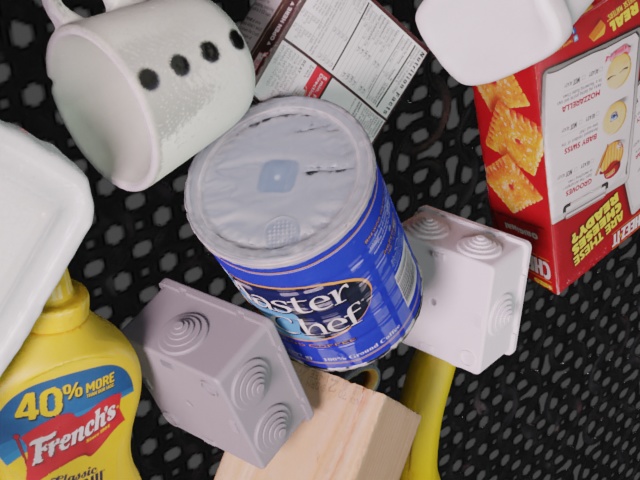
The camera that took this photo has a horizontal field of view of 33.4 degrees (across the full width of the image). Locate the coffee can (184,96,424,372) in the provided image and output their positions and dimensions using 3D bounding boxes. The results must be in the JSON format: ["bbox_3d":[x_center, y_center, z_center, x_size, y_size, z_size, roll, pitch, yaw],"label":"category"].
[{"bbox_3d":[-0.004,0.001,0.604,0.102,0.103,0.140,-47,148,-12],"label":"coffee can"}]

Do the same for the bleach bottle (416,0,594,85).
[{"bbox_3d":[0.168,-0.195,0.662,0.250,0.103,0.068,-44,102,-29],"label":"bleach bottle"}]

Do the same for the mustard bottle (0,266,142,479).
[{"bbox_3d":[-0.144,0.095,0.581,0.096,0.058,0.192,-13,120,-31],"label":"mustard bottle"}]

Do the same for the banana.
[{"bbox_3d":[0.083,0.141,0.834,0.069,0.037,0.198,-40,139,-48],"label":"banana"}]

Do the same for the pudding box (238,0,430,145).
[{"bbox_3d":[0.003,-0.103,0.621,0.113,0.039,0.090,31,90,-49],"label":"pudding box"}]

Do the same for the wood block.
[{"bbox_3d":[-0.021,0.187,0.677,0.206,0.090,0.090,-69,156,-9],"label":"wood block"}]

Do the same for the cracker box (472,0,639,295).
[{"bbox_3d":[0.194,-0.093,0.777,0.164,0.072,0.213,-35,133,-22],"label":"cracker box"}]

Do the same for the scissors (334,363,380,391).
[{"bbox_3d":[-0.017,0.175,0.772,0.201,0.016,0.096,-51,136,-8],"label":"scissors"}]
